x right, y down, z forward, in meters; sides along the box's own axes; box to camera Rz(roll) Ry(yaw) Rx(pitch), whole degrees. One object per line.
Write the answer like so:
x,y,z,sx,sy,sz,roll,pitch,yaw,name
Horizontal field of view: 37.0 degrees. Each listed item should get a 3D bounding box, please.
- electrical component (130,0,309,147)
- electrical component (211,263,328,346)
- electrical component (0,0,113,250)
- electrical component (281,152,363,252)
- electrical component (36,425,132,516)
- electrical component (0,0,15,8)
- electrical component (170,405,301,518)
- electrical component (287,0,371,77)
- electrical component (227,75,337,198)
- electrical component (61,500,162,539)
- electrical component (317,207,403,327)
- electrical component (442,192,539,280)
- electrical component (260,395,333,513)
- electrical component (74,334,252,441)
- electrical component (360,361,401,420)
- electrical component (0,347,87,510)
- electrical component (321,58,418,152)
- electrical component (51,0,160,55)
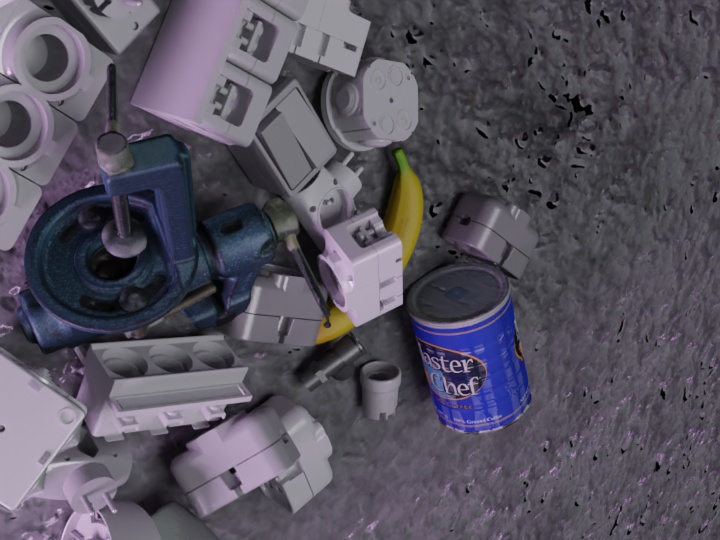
-0.097,-0.175,0.802,0.062,0.089,0.150,23,89,-45,electrical component
-0.077,0.027,0.917,0.095,0.054,0.059,9,99,-44,electrical component
-0.242,-0.100,0.714,0.089,0.062,0.150,34,81,-44,electrical component
-0.025,-0.068,0.939,0.079,0.044,0.077,-52,133,-20,electrical component
-0.211,0.159,0.823,0.077,0.079,0.043,4,121,-43,electrical component
-0.235,-0.204,0.668,0.062,0.096,0.061,-27,127,1,electrical component
-0.107,0.156,0.900,0.095,0.054,0.059,-31,89,11,electrical component
-0.041,-0.198,0.873,0.089,0.050,0.055,12,97,-44,electrical component
-0.070,-0.114,0.869,0.061,0.061,0.096,-48,131,-20,electrical component
-0.200,0.232,0.845,0.064,0.099,0.099,-4,107,-49,electrical component
0.000,0.000,0.926,0.056,0.050,0.089,-26,144,-17,electrical component
0.135,-0.038,1.090,0.095,0.054,0.059,32,82,-44,electrical component
-0.066,0.164,0.976,0.059,0.054,0.095,-37,127,-27,electrical component
-0.159,0.092,0.856,0.121,0.078,0.063,-1,127,-42,electrical component
0.020,0.118,1.050,0.040,0.040,0.046,-21,124,-36,electrical component
-0.254,0.110,0.761,0.100,0.048,0.099,38,76,-12,electrical component
0.009,-0.144,0.930,0.080,0.051,0.080,0,91,-44,electrical component
-0.174,-0.192,0.735,0.047,0.076,0.083,-52,132,-16,electrical component
